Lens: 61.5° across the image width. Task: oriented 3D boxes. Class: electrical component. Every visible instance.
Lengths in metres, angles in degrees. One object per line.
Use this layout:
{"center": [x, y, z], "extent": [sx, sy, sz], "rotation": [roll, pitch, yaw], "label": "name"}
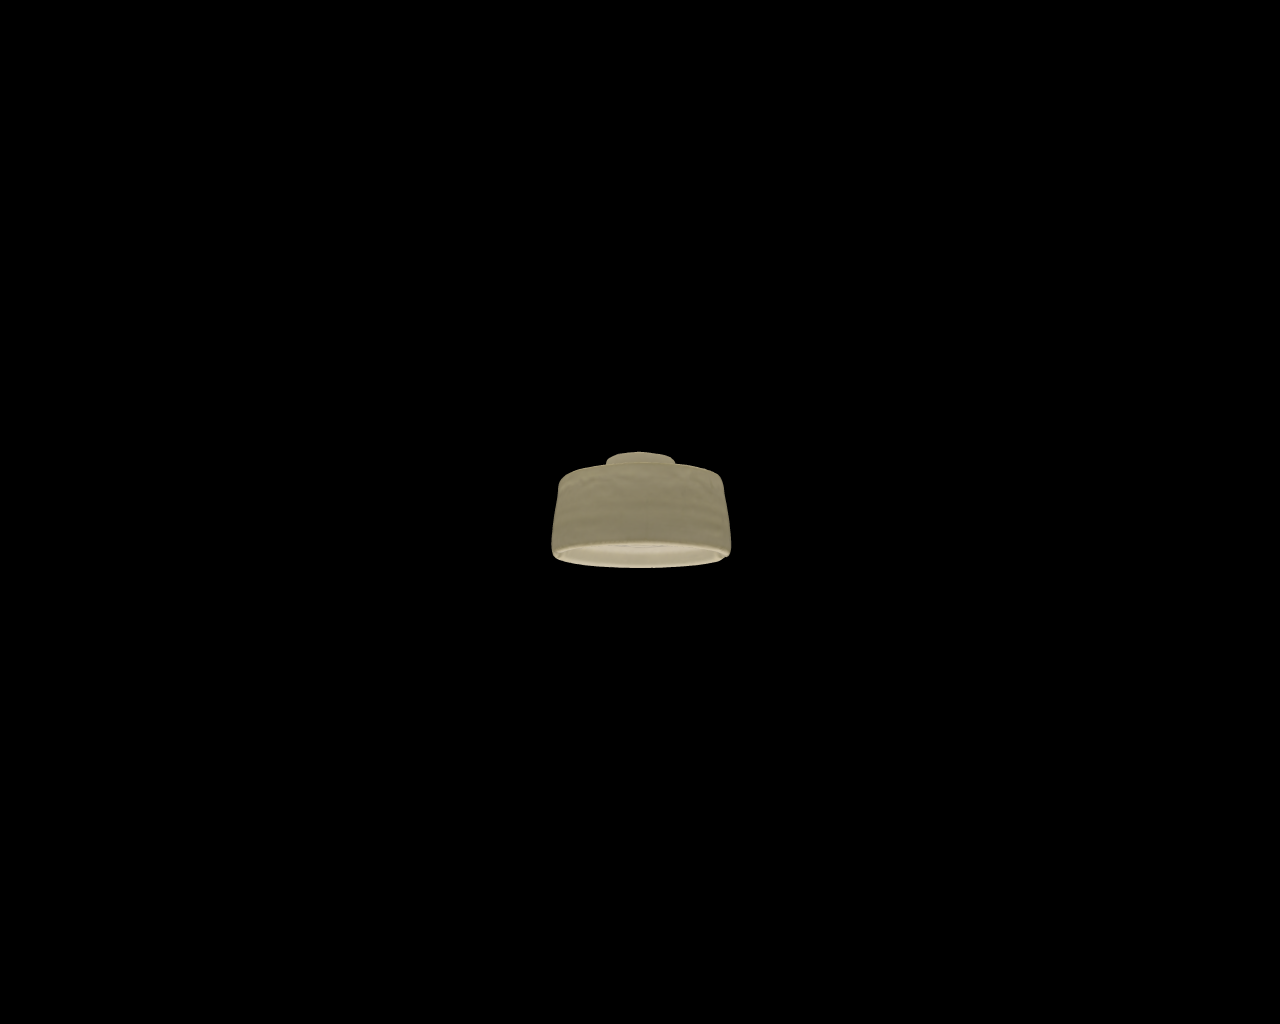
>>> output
{"center": [0.001, -0.003, 0.650], "extent": [0.108, 0.060, 0.108], "rotation": [0, -10, 0], "label": "electrical component"}
